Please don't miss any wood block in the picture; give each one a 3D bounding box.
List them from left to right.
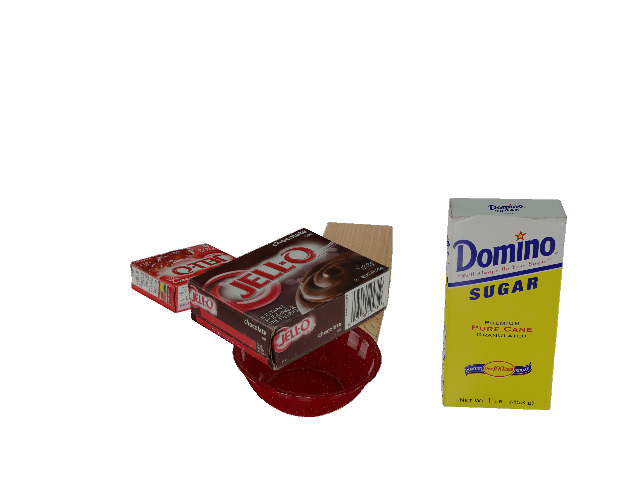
[{"bbox_3d":[0.038,0.055,1.350,0.091,0.090,0.206,4,22,7],"label":"wood block"}]

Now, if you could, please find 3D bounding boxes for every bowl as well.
[{"bbox_3d":[-0.015,0.143,1.166,0.162,0.055,0.162,3,28,-2],"label":"bowl"}]

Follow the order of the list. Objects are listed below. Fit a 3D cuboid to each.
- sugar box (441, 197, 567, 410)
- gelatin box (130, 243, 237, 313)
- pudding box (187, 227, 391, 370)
[{"bbox_3d":[0.149,0.054,0.883,0.093,0.176,0.048,1,25,4],"label":"sugar box"},{"bbox_3d":[-0.117,0.033,0.976,0.089,0.030,0.073,-15,26,-38],"label":"gelatin box"},{"bbox_3d":[-0.021,0.037,0.738,0.113,0.039,0.090,-23,36,-39],"label":"pudding box"}]
